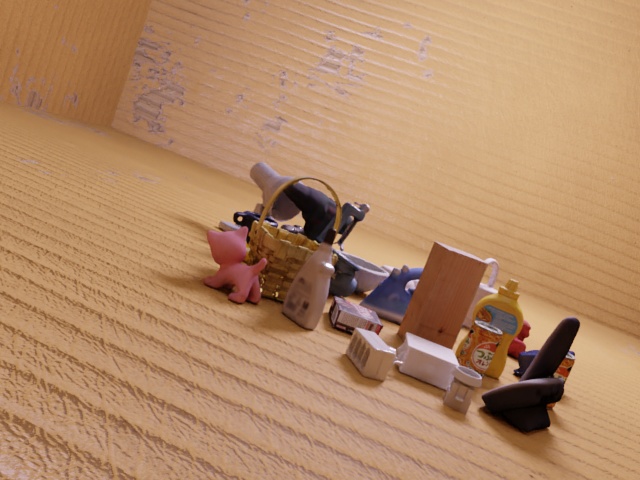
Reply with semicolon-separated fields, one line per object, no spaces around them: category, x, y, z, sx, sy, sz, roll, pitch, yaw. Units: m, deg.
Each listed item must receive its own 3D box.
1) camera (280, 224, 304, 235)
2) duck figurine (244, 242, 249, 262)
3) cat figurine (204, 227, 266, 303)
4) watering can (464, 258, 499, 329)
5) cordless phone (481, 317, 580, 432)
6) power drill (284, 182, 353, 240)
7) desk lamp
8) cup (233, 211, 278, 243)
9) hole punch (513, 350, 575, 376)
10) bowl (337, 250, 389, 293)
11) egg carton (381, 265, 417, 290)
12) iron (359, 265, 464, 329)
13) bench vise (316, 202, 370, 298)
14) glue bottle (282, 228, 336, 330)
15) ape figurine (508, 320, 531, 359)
camera;-0.046;0.010;1.527;0.143;0.101;0.137;20;7;-6
duck figurine;-0.133;0.014;1.312;0.105;0.086;0.077;18;8;-21
cat figurine;-0.147;0.035;1.000;0.127;0.118;0.067;25;8;29
watering can;0.440;0.145;1.548;0.172;0.194;0.101;24;8;23
cordless phone;0.347;0.202;0.915;0.093;0.185;0.148;26;9;36
power drill;-0.026;-0.019;1.374;0.230;0.208;0.075;14;10;-43
desk lamp;-0.150;-0.093;1.538;0.202;0.213;0.118;26;9;36
cup;-0.169;-0.017;1.399;0.118;0.095;0.091;16;9;-37
hole punch;0.478;0.261;1.220;0.100;0.091;0.109;26;9;32
bowl;0.083;0.087;1.438;0.167;0.075;0.167;21;7;-3
egg carton;0.219;0.123;1.573;0.108;0.069;0.149;15;9;-38
iron;0.219;0.122;1.304;0.259;0.141;0.118;17;8;-27
bench vise;0.018;0.008;1.255;0.208;0.220;0.121;15;10;-40
glue bottle;-0.007;0.061;0.984;0.037;0.173;0.077;14;10;-43
ape figurine;0.482;0.238;1.393;0.076;0.092;0.078;26;9;31
